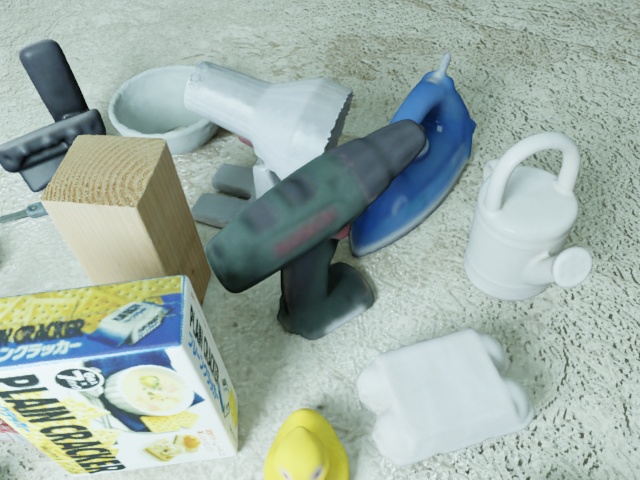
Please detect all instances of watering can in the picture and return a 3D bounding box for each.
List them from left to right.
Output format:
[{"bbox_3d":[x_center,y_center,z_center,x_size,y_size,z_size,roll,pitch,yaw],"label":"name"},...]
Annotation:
[{"bbox_3d":[0.215,-0.025,0.586,0.101,0.194,0.172,-31,55,-19],"label":"watering can"}]

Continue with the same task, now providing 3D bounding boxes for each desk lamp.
[{"bbox_3d":[-0.063,-0.099,0.655,0.202,0.214,0.118,13,53,15],"label":"desk lamp"}]

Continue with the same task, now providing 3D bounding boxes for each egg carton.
[{"bbox_3d":[0.114,0.145,0.535,0.150,0.069,0.107,-15,51,-8],"label":"egg carton"}]

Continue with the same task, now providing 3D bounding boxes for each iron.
[{"bbox_3d":[0.105,-0.109,0.698,0.118,0.141,0.259,22,56,21],"label":"iron"}]

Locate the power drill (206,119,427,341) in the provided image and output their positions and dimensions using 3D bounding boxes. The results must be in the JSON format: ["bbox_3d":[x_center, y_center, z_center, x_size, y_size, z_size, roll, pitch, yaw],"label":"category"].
[{"bbox_3d":[0.005,0.002,0.570,0.230,0.209,0.075,-29,54,-18],"label":"power drill"}]

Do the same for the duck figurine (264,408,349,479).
[{"bbox_3d":[-0.014,0.191,0.496,0.077,0.086,0.104,-3,50,2],"label":"duck figurine"}]

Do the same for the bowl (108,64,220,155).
[{"bbox_3d":[-0.208,-0.175,0.818,0.167,0.075,0.167,-2,50,3],"label":"bowl"}]

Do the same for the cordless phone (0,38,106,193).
[{"bbox_3d":[-0.373,-0.168,0.754,0.148,0.185,0.094,-31,55,-19],"label":"cordless phone"}]

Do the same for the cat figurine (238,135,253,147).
[{"bbox_3d":[-0.045,-0.142,0.752,0.128,0.118,0.067,-16,51,-9],"label":"cat figurine"}]
